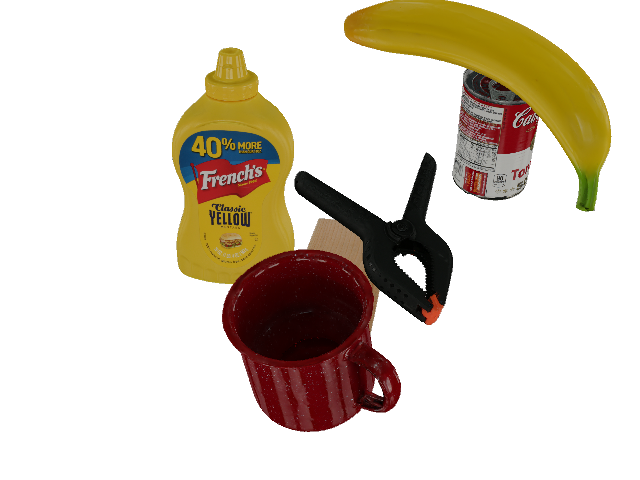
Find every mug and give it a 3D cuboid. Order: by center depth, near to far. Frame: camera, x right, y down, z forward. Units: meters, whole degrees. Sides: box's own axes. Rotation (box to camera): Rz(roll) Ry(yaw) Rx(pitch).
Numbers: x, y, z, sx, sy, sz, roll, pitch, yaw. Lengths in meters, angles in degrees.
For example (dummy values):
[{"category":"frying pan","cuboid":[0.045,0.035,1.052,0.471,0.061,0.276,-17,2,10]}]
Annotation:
[{"category":"mug","cuboid":[0.001,0.071,0.668,0.117,0.081,0.093,23,55,29]}]

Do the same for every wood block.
[{"category":"wood block","cuboid":[0.026,0.051,1.328,0.091,0.090,0.206,4,22,6]}]

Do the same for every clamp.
[{"category":"clamp","cuboid":[0.068,-0.005,1.103,0.164,0.210,0.036,-5,-36,-15]}]

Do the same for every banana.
[{"category":"banana","cuboid":[0.104,-0.102,0.647,0.198,0.069,0.037,40,0,19]}]

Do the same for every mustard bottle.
[{"category":"mustard bottle","cuboid":[-0.069,-0.059,0.851,0.096,0.192,0.058,4,28,5]}]

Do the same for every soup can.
[{"category":"soup can","cuboid":[0.151,-0.094,0.916,0.068,0.102,0.068,1,39,-1]}]
